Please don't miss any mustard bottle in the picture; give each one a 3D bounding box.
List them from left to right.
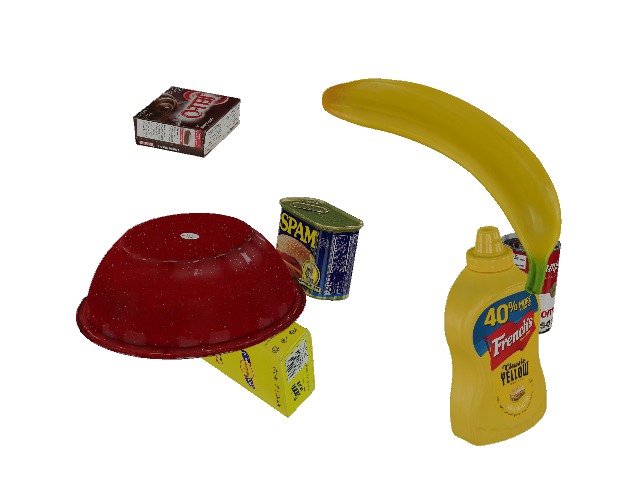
[{"bbox_3d":[0.155,0.080,0.951,0.096,0.191,0.058,-17,21,-29],"label":"mustard bottle"}]

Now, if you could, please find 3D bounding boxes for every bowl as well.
[{"bbox_3d":[-0.091,0.022,0.743,0.162,0.055,0.162,-2,22,0],"label":"bowl"}]

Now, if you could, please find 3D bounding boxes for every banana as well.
[{"bbox_3d":[0.088,-0.055,0.691,0.198,0.069,0.037,44,1,17],"label":"banana"}]

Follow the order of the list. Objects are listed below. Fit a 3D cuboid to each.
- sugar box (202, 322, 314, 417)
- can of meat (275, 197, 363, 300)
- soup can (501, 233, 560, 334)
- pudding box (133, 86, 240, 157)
[{"bbox_3d":[-0.086,0.074,0.935,0.176,0.093,0.048,28,56,24],"label":"sugar box"},{"bbox_3d":[-0.006,0.009,1.132,0.057,0.084,0.102,-4,21,-35],"label":"can of meat"},{"bbox_3d":[0.237,0.049,1.226,0.068,0.102,0.068,2,18,-1],"label":"soup can"},{"bbox_3d":[-0.154,-0.140,1.244,0.090,0.039,0.113,11,32,14],"label":"pudding box"}]
